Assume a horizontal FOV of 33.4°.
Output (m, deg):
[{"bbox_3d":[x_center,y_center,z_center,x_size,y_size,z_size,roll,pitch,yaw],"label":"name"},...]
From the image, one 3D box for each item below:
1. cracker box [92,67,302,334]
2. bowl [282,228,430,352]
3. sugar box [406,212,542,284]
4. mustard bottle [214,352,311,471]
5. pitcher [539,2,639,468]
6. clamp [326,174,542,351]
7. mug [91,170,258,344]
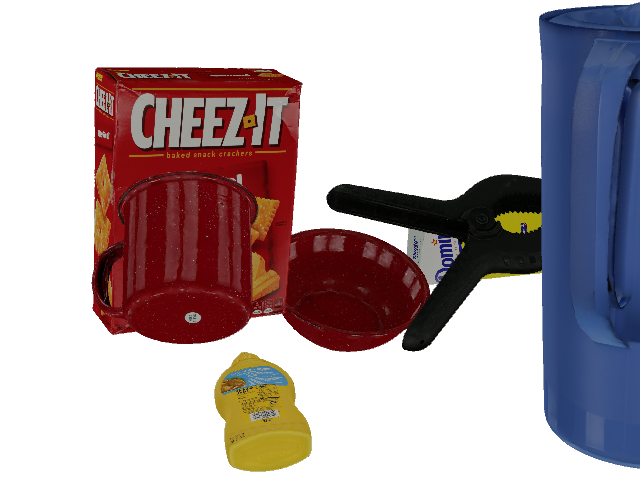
[{"bbox_3d":[-0.106,-0.036,0.907,0.164,0.214,0.072,-4,20,-26],"label":"cracker box"},{"bbox_3d":[0.021,0.057,1.030,0.162,0.055,0.162,8,35,-6],"label":"bowl"},{"bbox_3d":[0.193,0.000,1.303,0.176,0.093,0.048,-7,22,-21],"label":"sugar box"},{"bbox_3d":[-0.075,0.191,1.261,0.096,0.058,0.192,-9,29,-10],"label":"mustard bottle"},{"bbox_3d":[0.174,-0.003,0.568,0.149,0.243,0.145,-5,17,-11],"label":"pitcher"},{"bbox_3d":[0.125,0.003,0.843,0.209,0.164,0.036,-10,-37,-10],"label":"clamp"},{"bbox_3d":[-0.096,0.017,0.686,0.117,0.081,0.093,-14,-32,16],"label":"mug"}]
